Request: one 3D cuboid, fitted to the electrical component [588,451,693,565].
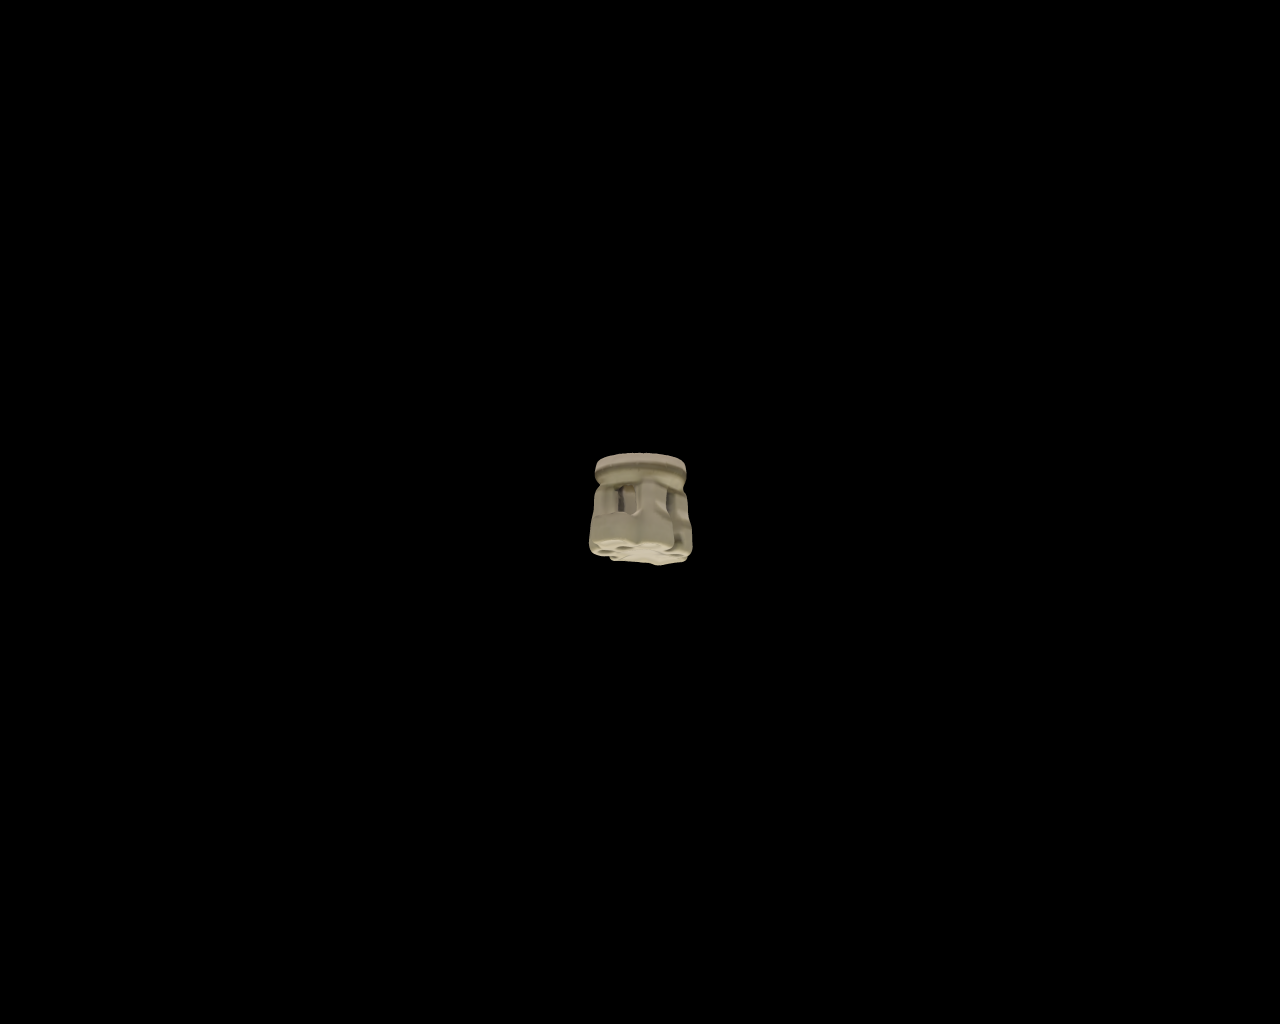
[{"bbox_3d":[0.001,-0.003,0.650,0.058,0.057,0.078,-8,-16,31],"label":"electrical component"}]
